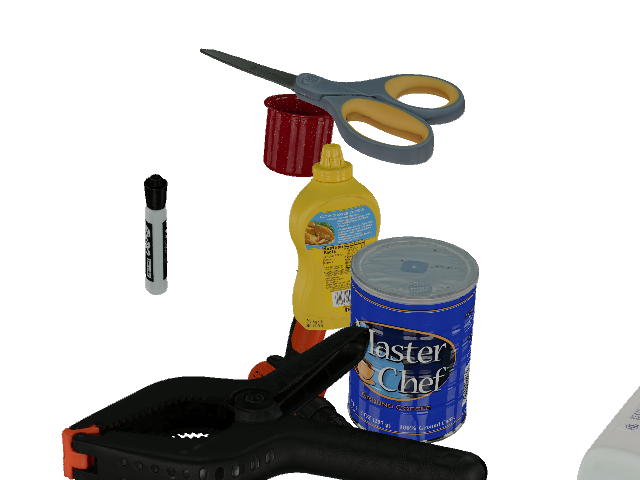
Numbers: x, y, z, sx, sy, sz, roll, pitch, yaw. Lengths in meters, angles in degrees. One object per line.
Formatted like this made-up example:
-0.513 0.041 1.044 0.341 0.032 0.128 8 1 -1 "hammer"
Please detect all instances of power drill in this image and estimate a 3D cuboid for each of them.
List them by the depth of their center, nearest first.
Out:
0.002 0.135 1.237 0.057 0.188 0.185 15 11 -45 "power drill"

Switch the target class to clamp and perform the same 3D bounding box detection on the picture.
-0.034 0.096 0.586 0.209 0.036 0.165 -3 22 -14 "clamp"

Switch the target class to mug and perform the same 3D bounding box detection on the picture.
-0.022 -0.132 1.326 0.093 0.081 0.117 17 25 21 "mug"

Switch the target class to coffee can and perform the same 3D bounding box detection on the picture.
0.074 0.081 0.881 0.103 0.140 0.103 0 27 0 "coffee can"

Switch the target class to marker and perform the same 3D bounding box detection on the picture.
-0.137 -0.004 0.893 0.020 0.121 0.020 4 40 -4 "marker"

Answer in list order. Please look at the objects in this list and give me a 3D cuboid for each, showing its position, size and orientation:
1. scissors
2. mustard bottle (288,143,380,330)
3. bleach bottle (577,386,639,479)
0.013 -0.106 0.717 0.096 0.016 0.202 -28 45 -27 "scissors"
0.015 -0.006 1.107 0.096 0.192 0.058 -10 22 -18 "mustard bottle"
0.245 0.102 0.631 0.103 0.068 0.250 19 30 32 "bleach bottle"
